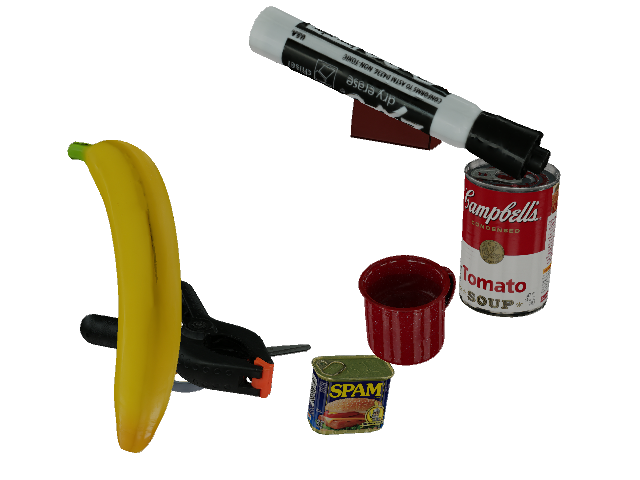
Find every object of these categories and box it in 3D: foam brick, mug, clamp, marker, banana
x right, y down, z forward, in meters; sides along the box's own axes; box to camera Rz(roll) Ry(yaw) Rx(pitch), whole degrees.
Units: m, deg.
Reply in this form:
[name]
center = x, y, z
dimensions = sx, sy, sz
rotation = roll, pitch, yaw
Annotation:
[foam brick]
center = 0.072, -0.117, 0.987
dimensions = 0.078, 0.051, 0.053
rotation = 11, 18, 17
[mug]
center = 0.096, 0.069, 1.111
dimensions = 0.117, 0.081, 0.093
rotation = -31, 43, -31
[clamp]
center = -0.102, 0.080, 0.898
dimensions = 0.172, 0.039, 0.120
rotation = 21, 34, 24
[marker]
center = 0.028, -0.054, 0.394
dimensions = 0.121, 0.020, 0.020
rotation = 28, 8, 16
[banana]
center = -0.107, 0.019, 0.618
dimensions = 0.037, 0.198, 0.070
rotation = 1, -23, -34

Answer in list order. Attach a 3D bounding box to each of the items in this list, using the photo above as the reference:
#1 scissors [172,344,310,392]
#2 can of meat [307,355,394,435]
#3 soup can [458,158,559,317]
[scissors]
center = -0.099, 0.139, 1.191
dimensions = 0.201, 0.016, 0.096
rotation = 3, 25, -15
[can of meat]
center = 0.036, 0.195, 1.349
dimensions = 0.102, 0.084, 0.057
rotation = 0, 23, -16
[soup can]
center = 0.136, -0.004, 0.782
dimensions = 0.068, 0.102, 0.068
rotation = 0, 24, 0
